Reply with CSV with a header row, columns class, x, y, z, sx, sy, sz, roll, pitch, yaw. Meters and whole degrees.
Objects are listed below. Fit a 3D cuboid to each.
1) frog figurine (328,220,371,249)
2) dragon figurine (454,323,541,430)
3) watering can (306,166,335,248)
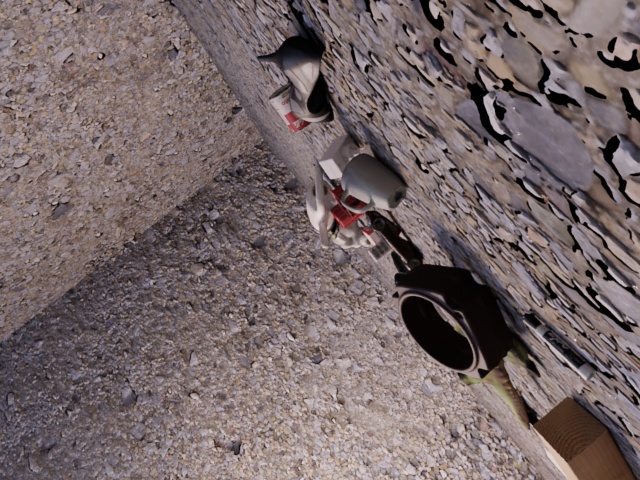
class,x,y,z,sx,sy,sz,roll,pitch,yaw
frog figurine,0.119,-0.031,1.966,0.158,0.140,0.121,22,-31,-21
dragon figurine,0.360,0.244,1.063,0.123,0.411,0.241,-39,-3,-9
watering can,0.006,-0.092,1.835,0.104,0.355,0.220,-5,-28,1
